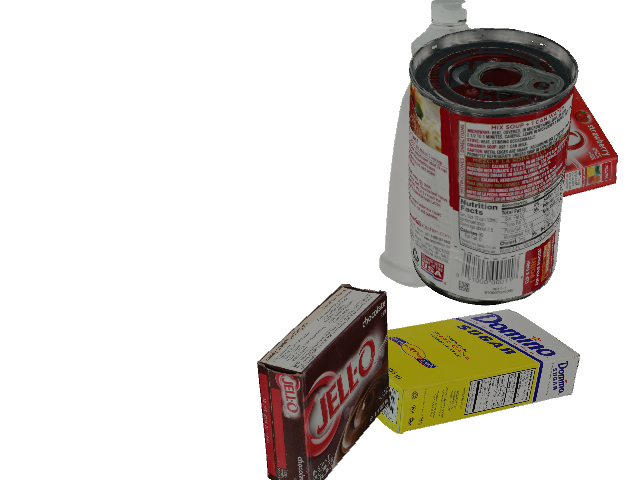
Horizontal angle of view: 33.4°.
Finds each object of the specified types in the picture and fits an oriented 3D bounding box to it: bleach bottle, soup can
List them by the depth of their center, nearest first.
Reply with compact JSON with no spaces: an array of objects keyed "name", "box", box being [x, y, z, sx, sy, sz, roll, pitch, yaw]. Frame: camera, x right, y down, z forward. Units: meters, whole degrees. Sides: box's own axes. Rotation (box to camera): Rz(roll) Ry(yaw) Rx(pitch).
[{"name":"soup can","box":[0.073,-0.031,0.462,0.068,0.102,0.068,-3,38,2]},{"name":"bleach bottle","box":[0.106,-0.089,0.967,0.102,0.251,0.068,-12,23,-28]}]

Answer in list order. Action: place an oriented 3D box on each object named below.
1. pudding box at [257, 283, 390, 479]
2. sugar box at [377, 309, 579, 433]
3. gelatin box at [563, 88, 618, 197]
[{"name":"pudding box","box":[0.005,0.092,0.690,0.039,0.090,0.113,12,30,26]},{"name":"sugar box","box":[0.111,0.101,0.862,0.175,0.048,0.093,-10,27,-29]},{"name":"gelatin box","box":[0.156,-0.069,0.743,0.073,0.089,0.030,-14,-44,0]}]
